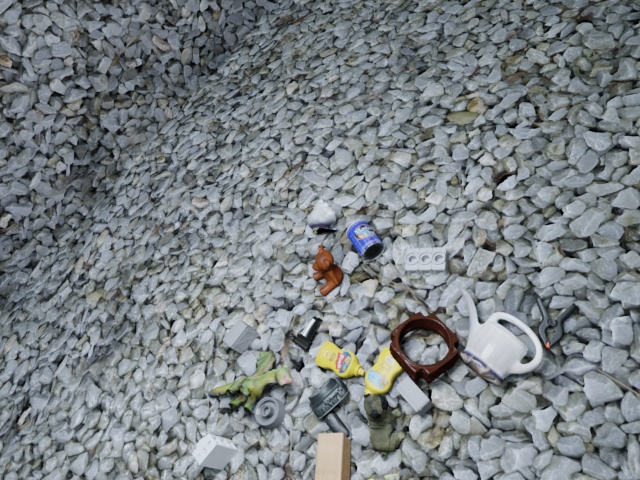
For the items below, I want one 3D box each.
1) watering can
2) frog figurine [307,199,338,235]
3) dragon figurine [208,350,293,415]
[{"bbox_3d":[0.546,0.322,1.687,0.225,0.102,0.352,-47,53,-7],"label":"watering can"},{"bbox_3d":[0.007,-0.112,2.230,0.136,0.122,0.162,-21,63,38],"label":"frog figurine"},{"bbox_3d":[-0.257,0.525,1.972,0.408,0.120,0.247,-6,33,47],"label":"dragon figurine"}]
